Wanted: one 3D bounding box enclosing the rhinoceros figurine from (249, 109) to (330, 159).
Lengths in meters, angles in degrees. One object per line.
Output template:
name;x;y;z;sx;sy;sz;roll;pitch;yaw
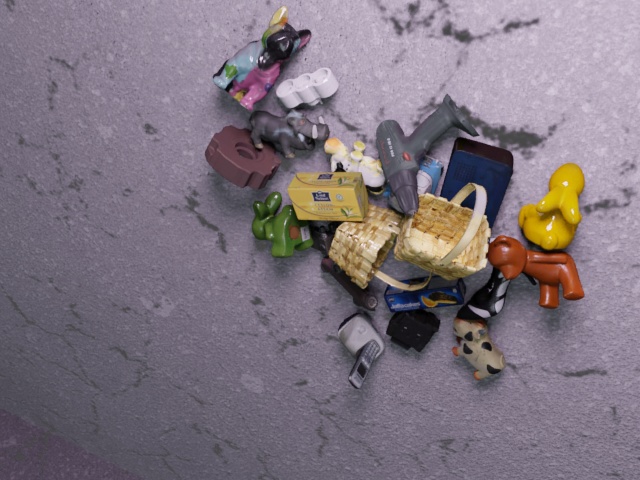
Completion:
rhinoceros figurine;-0.070;-0.255;1.246;0.190;0.073;0.112;13;126;15

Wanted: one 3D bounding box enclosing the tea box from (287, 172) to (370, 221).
tea box;0.021;-0.101;1.249;0.170;0.068;0.098;2;134;27

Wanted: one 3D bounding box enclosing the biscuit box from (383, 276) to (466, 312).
biscuit box;0.270;0.138;1.390;0.203;0.059;0.062;-11;119;29

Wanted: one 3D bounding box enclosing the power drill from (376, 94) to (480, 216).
power drill;0.219;-0.185;1.107;0.207;0.232;0.086;-39;142;26

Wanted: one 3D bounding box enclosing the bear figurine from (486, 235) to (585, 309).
bear figurine;0.445;0.063;1.148;0.196;0.132;0.120;10;157;-15

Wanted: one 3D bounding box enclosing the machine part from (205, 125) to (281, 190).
machine part;-0.181;-0.198;1.273;0.179;0.179;0.056;34;127;-3

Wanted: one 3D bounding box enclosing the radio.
radio;0.334;-0.100;1.187;0.131;0.073;0.229;15;130;11

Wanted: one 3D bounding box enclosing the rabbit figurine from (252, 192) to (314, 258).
rabbit figurine;-0.125;-0.036;1.397;0.170;0.121;0.158;6;120;44

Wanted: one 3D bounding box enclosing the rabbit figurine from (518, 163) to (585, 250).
rabbit figurine;0.486;-0.075;1.108;0.122;0.162;0.173;24;113;20

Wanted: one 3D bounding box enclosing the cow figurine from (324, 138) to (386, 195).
cow figurine;0.082;-0.172;1.247;0.167;0.068;0.098;25;135;6

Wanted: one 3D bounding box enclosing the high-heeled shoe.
high-heeled shoe;0.400;0.099;1.297;0.249;0.086;0.145;-36;103;31

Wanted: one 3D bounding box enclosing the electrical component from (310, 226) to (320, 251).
electrical component;-0.003;-0.004;1.428;0.094;0.021;0.063;25;129;5

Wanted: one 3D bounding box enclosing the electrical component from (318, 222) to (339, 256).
electrical component;0.039;0.000;1.388;0.045;0.078;0.102;20;127;40

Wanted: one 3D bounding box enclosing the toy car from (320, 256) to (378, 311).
toy car;0.082;0.115;1.445;0.202;0.053;0.089;45;162;-13

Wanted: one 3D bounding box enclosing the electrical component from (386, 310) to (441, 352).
electrical component;0.250;0.243;1.477;0.115;0.058;0.134;29;129;4

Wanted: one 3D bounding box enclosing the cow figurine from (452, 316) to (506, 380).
cow figurine;0.417;0.272;1.410;0.127;0.085;0.194;-29;107;42

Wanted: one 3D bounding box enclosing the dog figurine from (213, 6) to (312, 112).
dog figurine;-0.122;-0.390;1.156;0.108;0.192;0.219;41;98;-21

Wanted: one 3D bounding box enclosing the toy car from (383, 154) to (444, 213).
toy car;0.210;-0.114;1.210;0.109;0.103;0.161;27;131;1

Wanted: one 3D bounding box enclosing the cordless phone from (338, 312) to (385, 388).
cordless phone;0.098;0.310;1.506;0.089;0.184;0.146;-22;113;38
